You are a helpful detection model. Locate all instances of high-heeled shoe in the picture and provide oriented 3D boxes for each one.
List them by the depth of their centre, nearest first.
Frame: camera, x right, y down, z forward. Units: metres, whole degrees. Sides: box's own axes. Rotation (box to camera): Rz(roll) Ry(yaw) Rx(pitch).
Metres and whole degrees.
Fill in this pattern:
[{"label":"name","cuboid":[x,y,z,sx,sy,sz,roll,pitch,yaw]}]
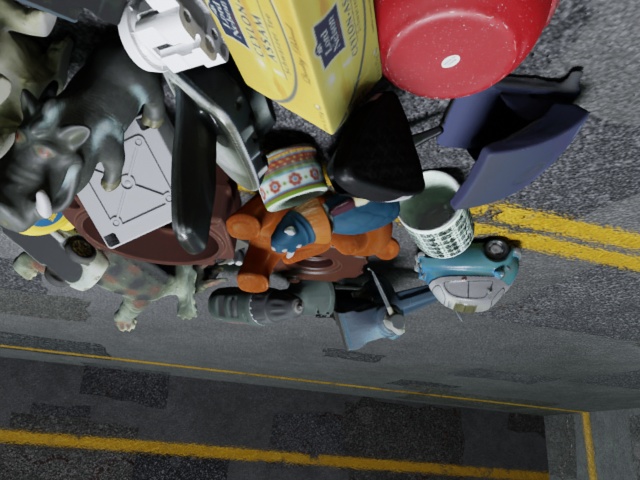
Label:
[{"label":"high-heeled shoe","cuboid":[0.023,-0.064,0.479,0.145,0.086,0.249,-20,-176,31]}]

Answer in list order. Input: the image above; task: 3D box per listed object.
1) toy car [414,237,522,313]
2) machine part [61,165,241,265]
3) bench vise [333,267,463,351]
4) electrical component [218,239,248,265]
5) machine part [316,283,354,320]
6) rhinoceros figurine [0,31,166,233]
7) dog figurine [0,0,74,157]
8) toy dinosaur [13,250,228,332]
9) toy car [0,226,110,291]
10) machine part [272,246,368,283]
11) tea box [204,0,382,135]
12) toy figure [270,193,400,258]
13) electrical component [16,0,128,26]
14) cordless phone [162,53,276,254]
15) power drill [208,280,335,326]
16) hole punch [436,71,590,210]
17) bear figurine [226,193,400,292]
[{"label":"toy car","cuboid":[0.227,0.058,0.824,0.162,0.103,0.109,0,156,6]},{"label":"machine part","cuboid":[-0.209,-0.036,0.694,0.201,0.087,0.201,5,156,0]},{"label":"bench vise","cuboid":[0.131,0.109,0.911,0.241,0.129,0.223,-15,170,-18]},{"label":"electrical component","cuboid":[-0.148,0.006,0.835,0.078,0.045,0.102,-8,154,31]},{"label":"machine part","cuboid":[0.056,0.116,1.037,0.139,0.084,0.039,-4,140,-9]},{"label":"rhinoceros figurine","cuboid":[-0.197,-0.086,0.439,0.073,0.190,0.112,32,155,-6]},{"label":"dog figurine","cuboid":[-0.314,-0.162,0.422,0.190,0.121,0.172,25,150,-11]},{"label":"toy dinosaur","cuboid":[-0.328,0.029,0.846,0.192,0.131,0.404,-29,137,28]},{"label":"toy car","cuboid":[-0.383,-0.010,0.733,0.201,0.056,0.073,43,116,-10]},{"label":"machine part","cuboid":[-0.009,0.017,0.824,0.179,0.056,0.179,2,157,1]},{"label":"tea box","cuboid":[-0.022,-0.156,0.345,0.098,0.068,0.169,34,169,24]},{"label":"toy figure","cuboid":[0.014,-0.024,0.607,0.154,0.058,0.064,-16,124,-15]},{"label":"electrical component","cuboid":[-0.168,-0.199,0.333,0.115,0.058,0.134,17,154,-24]},{"label":"cordless phone","cuboid":[-0.092,-0.063,0.483,0.089,0.184,0.146,-2,157,4]},{"label":"power drill","cuboid":[-0.063,0.108,0.923,0.232,0.086,0.207,-6,-177,38]},{"label":"hole punch","cuboid":[0.179,-0.087,0.506,0.116,0.092,0.142,1,154,-3]},{"label":"bear figurine","cuboid":[0.000,-0.005,0.679,0.196,0.132,0.120,6,124,13]}]
